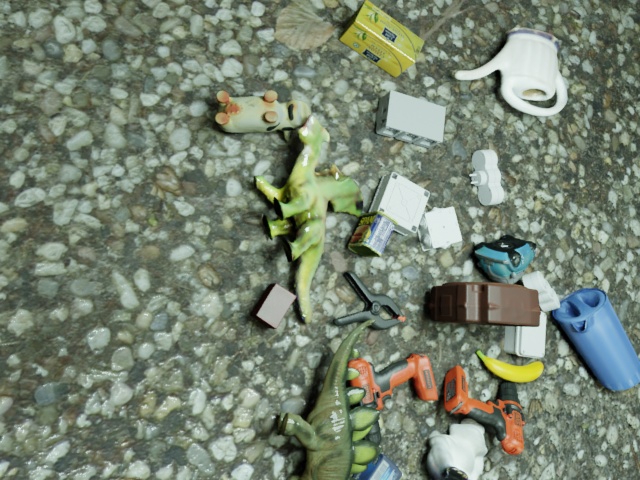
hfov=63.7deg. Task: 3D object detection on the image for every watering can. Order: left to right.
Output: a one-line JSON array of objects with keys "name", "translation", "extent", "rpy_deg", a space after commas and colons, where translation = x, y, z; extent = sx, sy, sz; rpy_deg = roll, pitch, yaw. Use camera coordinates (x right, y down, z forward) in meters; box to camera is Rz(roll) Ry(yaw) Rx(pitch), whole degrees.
[{"name": "watering can", "translation": [0.506, -0.449, 1.330], "extent": [0.346, 0.103, 0.227], "rpy_deg": [15, 76, -19]}]

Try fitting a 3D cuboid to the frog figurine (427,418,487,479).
[{"name": "frog figurine", "translation": [0.302, 0.467, 1.133], "extent": [0.137, 0.120, 0.163], "rpy_deg": [29, 38, -7]}]

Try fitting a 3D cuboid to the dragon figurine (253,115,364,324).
[{"name": "dragon figurine", "translation": [0.003, -0.055, 1.086], "extent": [0.245, 0.122, 0.406], "rpy_deg": [-23, 107, -29]}]
